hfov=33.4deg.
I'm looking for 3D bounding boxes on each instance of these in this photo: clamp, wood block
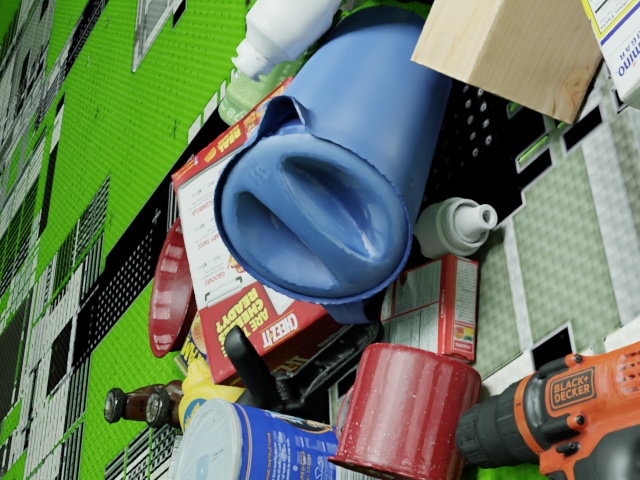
[{"bbox_3d":[-0.035,0.115,0.802,0.039,0.120,0.172,-109,36,-45],"label":"clamp"},{"bbox_3d":[0.152,-0.194,0.704,0.206,0.090,0.090,-68,25,11],"label":"wood block"}]

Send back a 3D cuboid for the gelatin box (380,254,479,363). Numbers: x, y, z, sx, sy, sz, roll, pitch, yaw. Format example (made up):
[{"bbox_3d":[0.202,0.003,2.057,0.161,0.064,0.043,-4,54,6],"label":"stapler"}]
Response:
[{"bbox_3d":[0.077,0.057,0.770,0.089,0.030,0.073,-28,52,57],"label":"gelatin box"}]

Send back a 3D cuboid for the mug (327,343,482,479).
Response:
[{"bbox_3d":[0.052,0.118,0.712,0.117,0.093,0.081,-8,62,56],"label":"mug"}]

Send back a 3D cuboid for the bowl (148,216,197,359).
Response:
[{"bbox_3d":[-0.138,0.054,1.165,0.162,0.055,0.162,-167,90,-68],"label":"bowl"}]

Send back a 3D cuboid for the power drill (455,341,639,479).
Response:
[{"bbox_3d":[0.134,0.154,0.563,0.185,0.057,0.187,-36,44,52],"label":"power drill"}]

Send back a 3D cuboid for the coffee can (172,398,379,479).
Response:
[{"bbox_3d":[-0.023,0.178,0.767,0.103,0.140,0.103,-42,39,47],"label":"coffee can"}]

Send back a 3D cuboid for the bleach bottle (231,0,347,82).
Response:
[{"bbox_3d":[0.023,-0.216,0.768,0.251,0.068,0.102,-47,-1,15],"label":"bleach bottle"}]

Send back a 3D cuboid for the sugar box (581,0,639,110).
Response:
[{"bbox_3d":[0.189,-0.134,0.591,0.048,0.093,0.176,-52,33,37],"label":"sugar box"}]

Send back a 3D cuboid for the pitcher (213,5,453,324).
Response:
[{"bbox_3d":[0.027,-0.066,0.777,0.149,0.145,0.242,-57,5,39],"label":"pitcher"}]

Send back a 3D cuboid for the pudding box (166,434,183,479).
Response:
[{"bbox_3d":[-0.122,0.248,1.044,0.090,0.039,0.113,-16,58,63],"label":"pudding box"}]

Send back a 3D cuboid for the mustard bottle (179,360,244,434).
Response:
[{"bbox_3d":[-0.084,0.183,0.943,0.192,0.058,0.096,-115,34,-41],"label":"mustard bottle"}]

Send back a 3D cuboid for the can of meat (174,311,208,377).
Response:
[{"bbox_3d":[-0.095,0.103,1.058,0.084,0.057,0.102,-67,26,7],"label":"can of meat"}]

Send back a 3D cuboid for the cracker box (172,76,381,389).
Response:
[{"bbox_3d":[-0.035,-0.003,0.902,0.164,0.072,0.214,-35,56,31],"label":"cracker box"}]
